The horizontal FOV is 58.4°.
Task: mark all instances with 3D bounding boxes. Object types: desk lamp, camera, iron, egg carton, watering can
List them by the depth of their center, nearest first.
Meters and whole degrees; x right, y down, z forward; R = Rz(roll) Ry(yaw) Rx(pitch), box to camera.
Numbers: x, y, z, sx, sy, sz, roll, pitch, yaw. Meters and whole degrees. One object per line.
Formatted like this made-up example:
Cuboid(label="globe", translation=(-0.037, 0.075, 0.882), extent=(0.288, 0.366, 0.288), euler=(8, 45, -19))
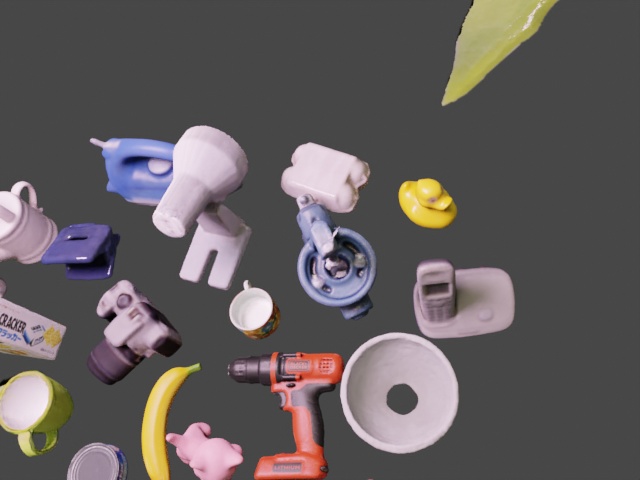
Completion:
Cuboid(label="desk lamp", translation=(-0.188, -0.050, 0.944), extent=(0.117, 0.214, 0.203), euler=(11, 69, 17))
Cuboid(label="camera", translation=(-0.327, 0.157, 0.945), extent=(0.137, 0.101, 0.143), euler=(-44, 65, -9))
Cuboid(label="egg carton", translation=(0.009, -0.108, 1.007), extent=(0.150, 0.069, 0.107), euler=(20, 72, 20))
Cuboid(label="watering can", translation=(-0.574, -0.029, 1.030), extent=(0.100, 0.194, 0.173), euler=(-7, 65, 10))
Cuboid(label="iron", translation=(-0.282, -0.141, 1.046), extent=(0.257, 0.142, 0.118), euler=(4, 67, 14))

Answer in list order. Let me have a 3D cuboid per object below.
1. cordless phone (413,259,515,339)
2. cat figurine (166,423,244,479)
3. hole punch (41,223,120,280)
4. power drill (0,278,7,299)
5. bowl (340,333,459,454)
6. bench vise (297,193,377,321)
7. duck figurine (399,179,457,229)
Cuboid(label="cordless phone", translation=(0.205, 0.073, 0.818), extent=(0.147, 0.185, 0.094), euler=(-10, 64, 8))
Cuboid(label="cat figurine", translation=(-0.166, 0.312, 0.830), extent=(0.127, 0.118, 0.067), euler=(21, 72, 20))
Cuboid(label="hole punch", translation=(-0.433, 0.013, 1.038), extent=(0.108, 0.091, 0.101), euler=(-3, 66, 11))
Cuboid(label="power drill", translation=(-0.659, 0.068, 0.997), extent=(0.075, 0.209, 0.230), euler=(26, 74, 22))
Cuboid(label="bowl", translation=(0.116, 0.224, 0.832), extent=(0.167, 0.075, 0.167), euler=(-5, 65, 10))
Cuboid(label="bench vise", translation=(-0.001, 0.011, 0.872), extent=(0.121, 0.220, 0.207), euler=(-42, 64, -8))
Cuboid(label="duck figurine", translation=(0.176, -0.072, 0.945), extent=(0.104, 0.086, 0.077), euler=(34, 77, 24))
